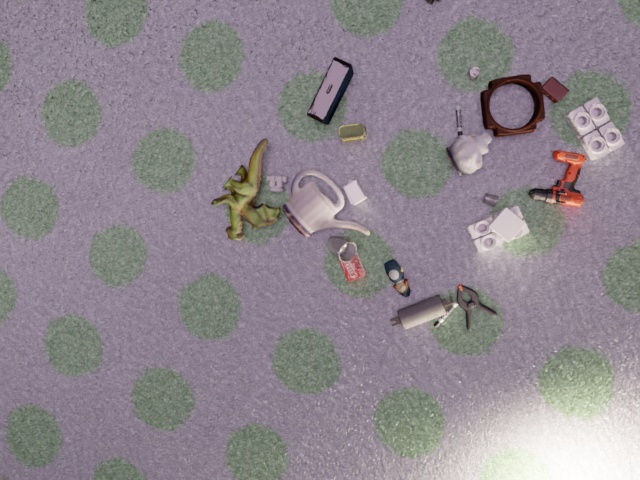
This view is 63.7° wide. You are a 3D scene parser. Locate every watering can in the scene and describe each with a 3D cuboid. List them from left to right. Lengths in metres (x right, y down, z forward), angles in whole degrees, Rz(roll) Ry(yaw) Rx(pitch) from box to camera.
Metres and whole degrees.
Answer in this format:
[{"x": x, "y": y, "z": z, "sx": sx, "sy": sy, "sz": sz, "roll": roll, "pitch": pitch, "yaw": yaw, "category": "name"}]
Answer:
[{"x": 0.006, "y": -0.097, "z": 1.920, "sx": 0.223, "sy": 0.104, "sz": 0.348, "roll": -41, "pitch": 88, "yaw": 10, "category": "watering can"}]

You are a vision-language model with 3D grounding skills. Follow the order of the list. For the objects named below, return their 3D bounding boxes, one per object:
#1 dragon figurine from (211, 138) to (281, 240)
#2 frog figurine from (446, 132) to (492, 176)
[{"x": -0.251, "y": -0.160, "z": 1.951, "sx": 0.242, "sy": 0.124, "sz": 0.405, "roll": 42, "pitch": 109, "yaw": -2, "category": "dragon figurine"}, {"x": 0.537, "y": -0.314, "z": 1.822, "sx": 0.158, "sy": 0.122, "sz": 0.139, "roll": -30, "pitch": 70, "yaw": 21, "category": "frog figurine"}]
